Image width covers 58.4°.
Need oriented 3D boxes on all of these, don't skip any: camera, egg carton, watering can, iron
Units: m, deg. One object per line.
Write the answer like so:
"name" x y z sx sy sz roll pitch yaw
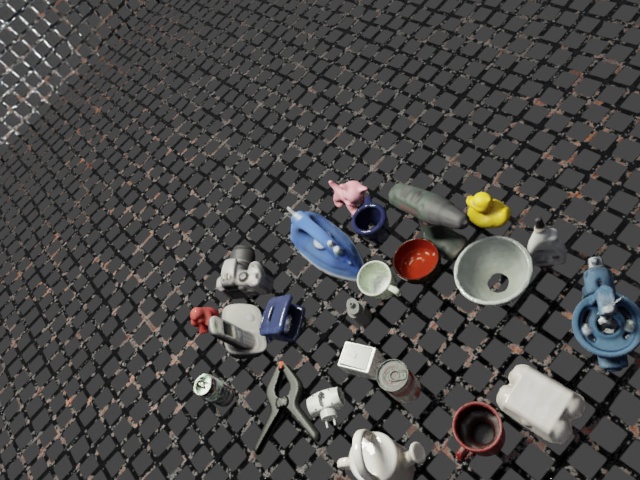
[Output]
"camera" -0.205 0.077 1.542 0.142 0.101 0.137 -9 57 23
"egg carton" 0.417 0.311 1.088 0.149 0.070 0.107 28 76 37
"watering can" 0.114 0.418 1.098 0.173 0.195 0.100 -32 51 6
"iron" 0.013 0.005 1.447 0.119 0.142 0.257 -47 51 -6

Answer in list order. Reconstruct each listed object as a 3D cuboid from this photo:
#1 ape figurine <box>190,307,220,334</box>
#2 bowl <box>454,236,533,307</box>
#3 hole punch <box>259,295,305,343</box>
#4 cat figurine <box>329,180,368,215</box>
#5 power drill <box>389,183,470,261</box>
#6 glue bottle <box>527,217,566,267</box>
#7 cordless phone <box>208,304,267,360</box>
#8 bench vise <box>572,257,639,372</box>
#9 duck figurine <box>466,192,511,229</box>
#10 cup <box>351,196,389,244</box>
"ape figurine" -0.312 0.207 1.522 0.077 0.092 0.076 24 74 37
"bowl" 0.382 0.079 1.250 0.167 0.075 0.167 -13 55 20
"hole punch" -0.104 0.195 1.421 0.100 0.091 0.109 1 61 28
"cat figurine" 0.075 -0.125 1.513 0.127 0.118 0.067 29 77 38
"power drill" 0.264 -0.042 1.302 0.228 0.209 0.076 34 79 38
"glue bottle" 0.466 0.001 1.192 0.078 0.174 0.037 -5 58 25
"cordless phone" -0.213 0.206 1.410 0.094 0.186 0.147 -27 52 11
"bench vise" 0.514 0.118 1.062 0.121 0.220 0.207 -25 52 12
"duck figurine" 0.390 -0.077 1.338 0.104 0.086 0.077 15 68 34
"cup" 0.135 -0.043 1.444 0.091 0.095 0.117 -15 55 19
